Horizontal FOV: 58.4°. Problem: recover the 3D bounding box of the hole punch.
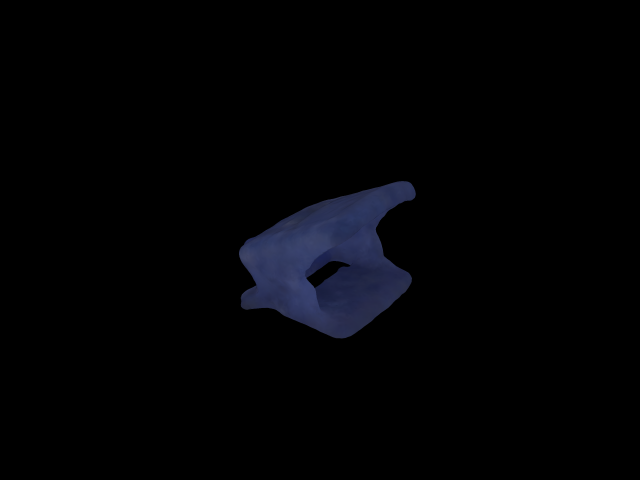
[{"bbox_3d":[0.004,0.001,0.400,0.100,0.091,0.109,18,32,32],"label":"hole punch"}]
